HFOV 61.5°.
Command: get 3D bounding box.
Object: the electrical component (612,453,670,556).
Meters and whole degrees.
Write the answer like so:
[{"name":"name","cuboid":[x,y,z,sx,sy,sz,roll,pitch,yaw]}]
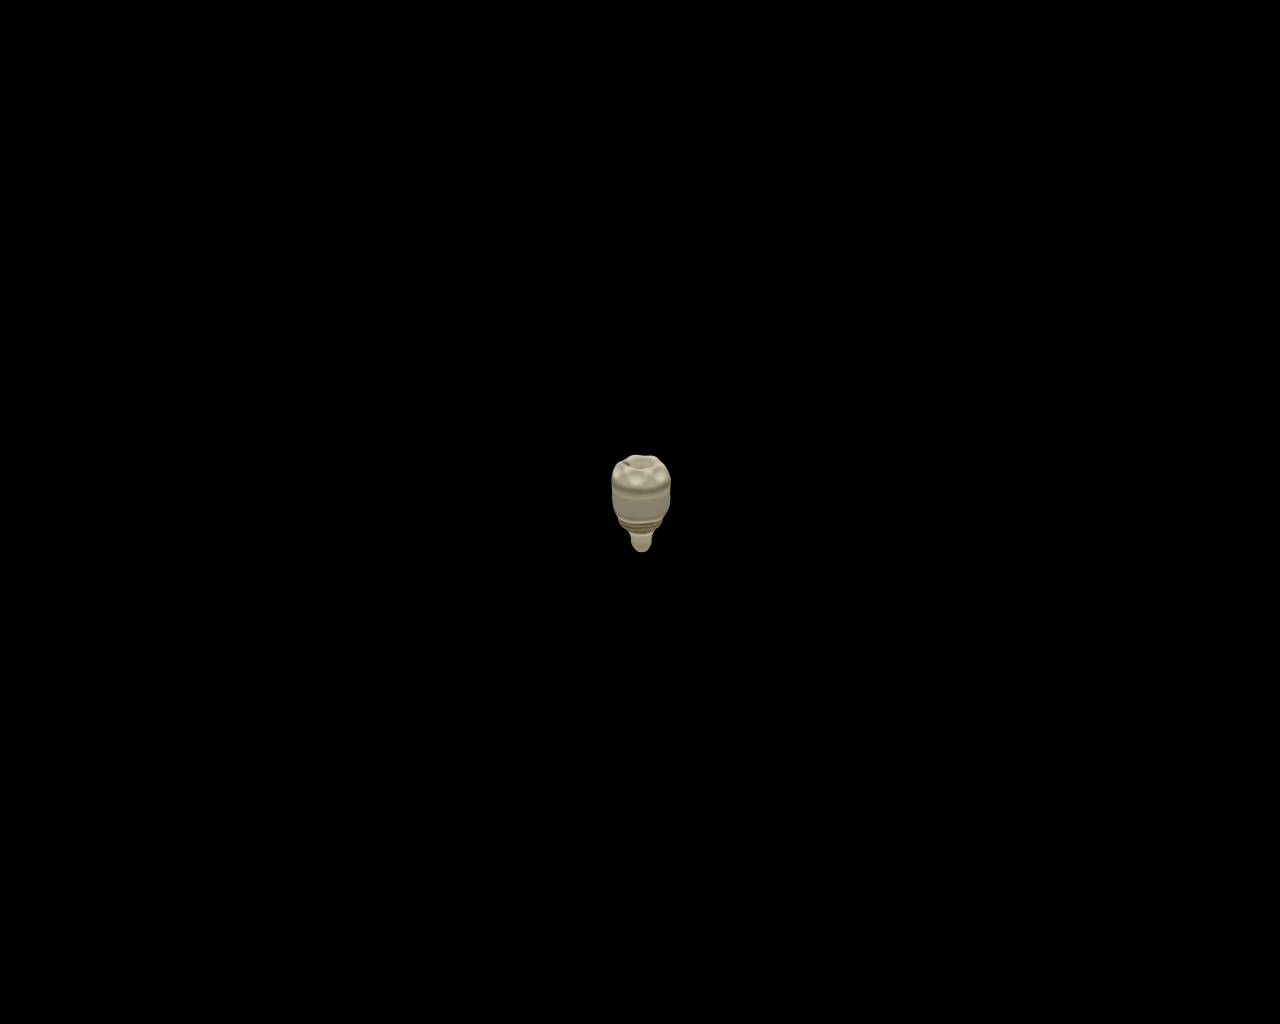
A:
[{"name":"electrical component","cuboid":[0.001,-0.003,0.650,0.035,0.061,0.035,0,27,0]}]
